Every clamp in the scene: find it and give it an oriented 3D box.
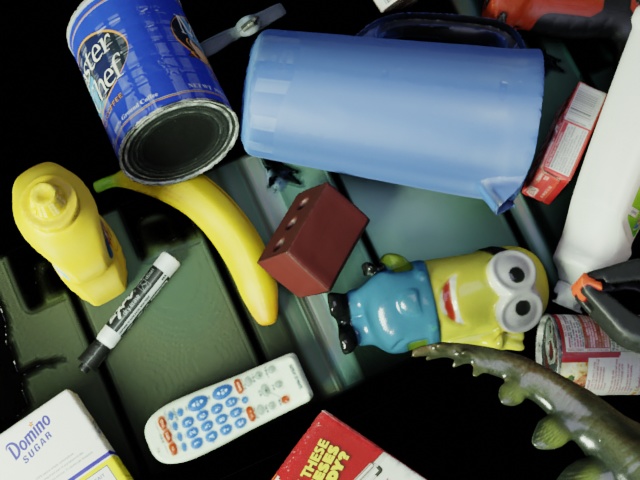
[{"bbox_3d":[0.284,0.069,0.840,0.171,0.039,0.120,8,59,2],"label":"clamp"}]

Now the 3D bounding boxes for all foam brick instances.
[{"bbox_3d":[-0.006,0.001,0.888,0.051,0.053,0.078,40,62,-20],"label":"foam brick"}]

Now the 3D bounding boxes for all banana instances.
[{"bbox_3d":[-0.098,-0.012,0.912,0.198,0.037,0.070,38,99,8],"label":"banana"}]

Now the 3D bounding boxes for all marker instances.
[{"bbox_3d":[-0.162,0.062,0.899,0.020,0.020,0.121,36,78,6],"label":"marker"}]

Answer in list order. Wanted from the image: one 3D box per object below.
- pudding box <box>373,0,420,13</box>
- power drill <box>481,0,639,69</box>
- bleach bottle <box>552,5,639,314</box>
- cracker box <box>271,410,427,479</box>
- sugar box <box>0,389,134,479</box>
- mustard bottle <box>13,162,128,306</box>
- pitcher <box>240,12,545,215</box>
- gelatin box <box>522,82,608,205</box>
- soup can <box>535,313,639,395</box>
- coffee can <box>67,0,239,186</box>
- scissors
[{"bbox_3d":[0.100,-0.243,0.920,0.114,0.090,0.039,-31,91,24],"label":"pudding box"},{"bbox_3d":[0.249,-0.236,0.966,0.187,0.057,0.184,13,77,0],"label":"power drill"},{"bbox_3d":[0.253,-0.060,0.888,0.068,0.102,0.251,26,95,34],"label":"bleach bottle"},{"bbox_3d":[0.041,0.251,0.788,0.214,0.072,0.164,27,74,40],"label":"cracker box"},{"bbox_3d":[-0.188,0.217,0.849,0.093,0.048,0.176,-34,77,-9],"label":"sugar box"},{"bbox_3d":[-0.195,-0.010,0.825,0.058,0.192,0.096,-29,80,-9],"label":"mustard bottle"},{"bbox_3d":[0.062,-0.118,0.901,0.243,0.149,0.145,8,109,2],"label":"pitcher"},{"bbox_3d":[0.209,-0.082,0.921,0.030,0.073,0.089,25,78,4],"label":"gelatin box"},{"bbox_3d":[0.237,0.095,0.884,0.102,0.068,0.068,0,77,-3],"label":"soup can"},{"bbox_3d":[-0.139,-0.130,0.883,0.102,0.103,0.140,-23,62,-8],"label":"coffee can"},{"bbox_3d":[-0.074,-0.168,0.880,0.096,0.201,0.016,-26,101,15],"label":"scissors"}]
